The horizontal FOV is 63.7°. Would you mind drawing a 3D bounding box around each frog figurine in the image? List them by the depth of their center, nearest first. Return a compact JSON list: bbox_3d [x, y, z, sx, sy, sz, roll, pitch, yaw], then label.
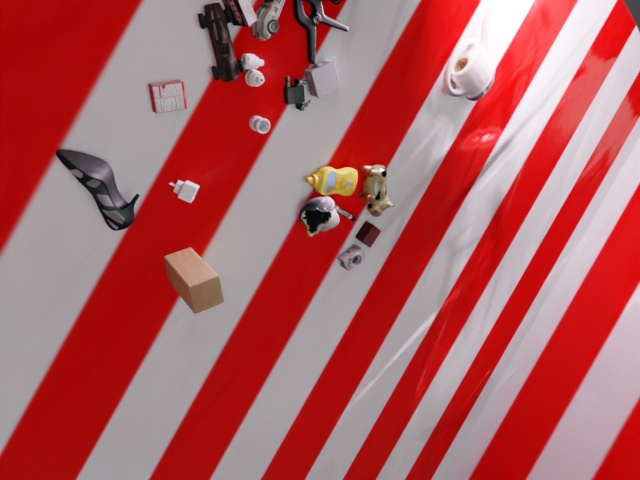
[{"bbox_3d":[0.005,-0.088,1.747,0.123,0.135,0.161,28,22,12],"label":"frog figurine"}]

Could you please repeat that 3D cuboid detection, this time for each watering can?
[{"bbox_3d":[0.580,-0.666,1.903,0.221,0.348,0.105,35,-2,-42],"label":"watering can"}]
